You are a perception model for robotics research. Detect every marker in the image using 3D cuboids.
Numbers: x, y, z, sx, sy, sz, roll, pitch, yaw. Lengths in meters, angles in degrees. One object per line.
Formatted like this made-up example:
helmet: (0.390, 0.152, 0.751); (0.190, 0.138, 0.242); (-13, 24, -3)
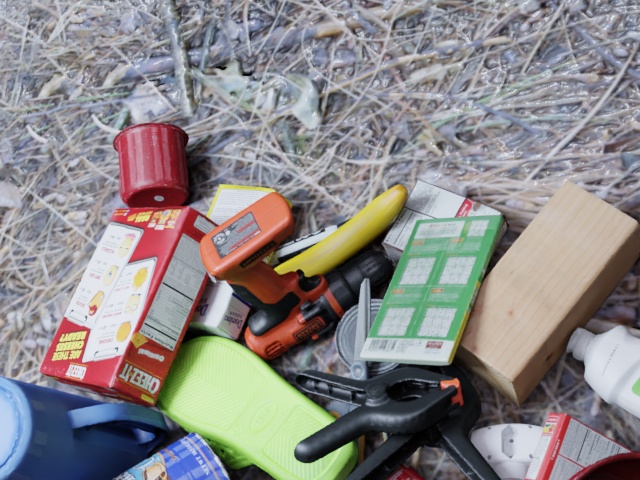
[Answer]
marker: (-0.008, 0.001, 1.230); (0.121, 0.020, 0.020); (-21, 61, 7)

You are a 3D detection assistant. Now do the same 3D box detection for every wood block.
wood block: (0.229, 0.055, 1.091); (0.090, 0.090, 0.206); (36, 79, 28)

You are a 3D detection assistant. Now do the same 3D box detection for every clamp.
clamp: (0.051, 0.156, 1.047); (0.171, 0.039, 0.120); (-12, 39, -3)
clamp: (0.118, 0.189, 1.043); (0.165, 0.036, 0.209); (5, 39, 17)

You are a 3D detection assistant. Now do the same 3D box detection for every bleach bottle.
bleach bottle: (0.361, 0.142, 1.026); (0.251, 0.068, 0.102); (26, 78, 28)

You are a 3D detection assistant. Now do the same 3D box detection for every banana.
banana: (0.020, 0.006, 1.188); (0.198, 0.069, 0.037); (-34, 80, 6)

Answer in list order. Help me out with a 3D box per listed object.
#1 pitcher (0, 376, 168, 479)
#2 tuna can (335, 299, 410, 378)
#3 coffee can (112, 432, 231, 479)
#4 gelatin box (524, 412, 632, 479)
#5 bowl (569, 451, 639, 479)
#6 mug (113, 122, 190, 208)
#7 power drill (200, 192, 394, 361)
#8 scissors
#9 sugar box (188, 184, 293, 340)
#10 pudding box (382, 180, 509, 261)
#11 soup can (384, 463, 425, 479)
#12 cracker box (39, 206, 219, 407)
pitcher: (-0.272, 0.207, 1.085); (0.145, 0.242, 0.149); (23, 80, 22)
tuna can: (0.062, 0.109, 1.149); (0.086, 0.033, 0.086); (-7, 64, 14)
coffee can: (-0.163, 0.273, 1.076); (0.140, 0.103, 0.103); (-28, 58, -22)
gelatin box: (0.247, 0.216, 1.018); (0.089, 0.030, 0.073); (30, 74, -17)
bowl: (0.265, 0.265, 0.974); (0.162, 0.055, 0.162); (-2, 97, -16)
mug: (-0.209, -0.080, 1.299); (0.117, 0.093, 0.081); (-28, 61, 38)
power drill: (-0.026, 0.034, 1.126); (0.184, 0.187, 0.057); (-35, 45, 2)
scissors: (0.025, 0.147, 1.118); (0.096, 0.016, 0.202); (-13, 81, 22)
sugar box: (-0.105, 0.023, 1.223); (0.094, 0.048, 0.176); (7, 69, 41)
pudding box: (0.138, -0.006, 1.178); (0.114, 0.039, 0.090); (23, 74, 27)
soup can: (0.088, 0.265, 1.047); (0.102, 0.068, 0.068); (34, 79, 27)
cracker box: (-0.208, 0.070, 1.195); (0.164, 0.072, 0.213); (0, 63, 50)
